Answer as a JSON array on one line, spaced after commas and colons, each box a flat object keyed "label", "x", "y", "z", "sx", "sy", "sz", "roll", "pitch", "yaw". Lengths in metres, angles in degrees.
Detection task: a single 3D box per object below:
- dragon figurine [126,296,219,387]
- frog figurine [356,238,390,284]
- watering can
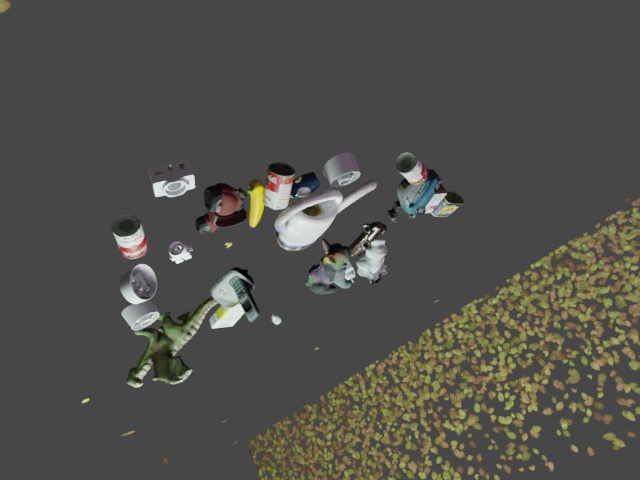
[{"label": "dragon figurine", "x": -0.468, "y": 0.352, "z": 1.683, "sx": 0.409, "sy": 0.248, "sz": 0.120, "roll": -27, "pitch": 147, "yaw": 6}, {"label": "frog figurine", "x": 0.194, "y": 0.064, "z": 1.928, "sx": 0.139, "sy": 0.124, "sz": 0.156, "roll": -26, "pitch": 118, "yaw": -25}, {"label": "watering can", "x": 0.005, "y": -0.075, "z": 1.494, "sx": 0.351, "sy": 0.105, "sz": 0.220, "roll": -19, "pitch": 158, "yaw": -38}]
